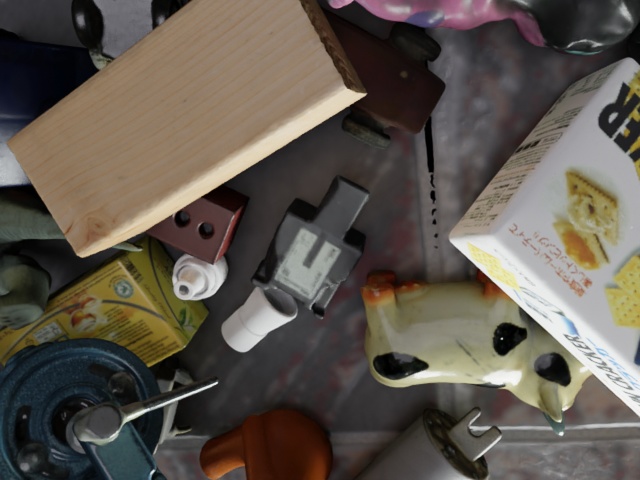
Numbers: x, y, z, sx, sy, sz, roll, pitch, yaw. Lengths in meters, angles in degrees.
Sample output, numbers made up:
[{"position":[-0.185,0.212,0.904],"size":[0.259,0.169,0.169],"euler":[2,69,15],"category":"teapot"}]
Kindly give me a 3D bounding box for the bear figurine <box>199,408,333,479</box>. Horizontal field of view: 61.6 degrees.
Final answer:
[{"position":[-0.048,0.239,0.457],"size":[0.132,0.196,0.120],"euler":[-41,101,19],"category":"bear figurine"}]

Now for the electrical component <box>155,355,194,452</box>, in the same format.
[{"position":[-0.165,0.163,0.529],"size":[0.078,0.045,0.102],"euler":[14,110,5],"category":"electrical component"}]

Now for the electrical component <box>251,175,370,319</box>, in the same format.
[{"position":[-0.001,-0.001,0.448],"size":[0.075,0.048,0.119],"euler":[26,110,-1],"category":"electrical component"}]

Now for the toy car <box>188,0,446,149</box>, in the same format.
[{"position":[-0.005,-0.144,0.399],"size":[0.202,0.053,0.089],"euler":[28,104,3],"category":"toy car"}]

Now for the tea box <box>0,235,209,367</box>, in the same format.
[{"position":[-0.202,0.079,0.494],"size":[0.170,0.068,0.098],"euler":[-27,105,15],"category":"tea box"}]

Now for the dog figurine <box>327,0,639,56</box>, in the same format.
[{"position":[0.102,-0.191,0.345],"size":[0.219,0.192,0.108],"euler":[5,132,-24],"category":"dog figurine"}]

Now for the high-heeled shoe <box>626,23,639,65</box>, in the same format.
[{"position":[0.304,-0.057,0.357],"size":[0.145,0.086,0.248],"euler":[-17,90,-1],"category":"high-heeled shoe"}]

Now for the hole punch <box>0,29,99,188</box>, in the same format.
[{"position":[-0.228,-0.101,0.419],"size":[0.092,0.116,0.142],"euler":[13,110,-5],"category":"hole punch"}]

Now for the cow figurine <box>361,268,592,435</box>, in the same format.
[{"position":[0.134,0.086,0.439],"size":[0.195,0.085,0.127],"euler":[-2,102,7],"category":"cow figurine"}]

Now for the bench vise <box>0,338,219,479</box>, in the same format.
[{"position":[-0.153,0.160,0.387],"size":[0.223,0.129,0.240],"euler":[60,147,7],"category":"bench vise"}]

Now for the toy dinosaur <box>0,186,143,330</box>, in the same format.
[{"position":[-0.349,-0.004,0.459],"size":[0.405,0.192,0.131],"euler":[-12,149,-5],"category":"toy dinosaur"}]

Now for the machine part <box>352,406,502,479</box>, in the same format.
[{"position":[0.071,0.239,0.503],"size":[0.079,0.079,0.243],"euler":[38,111,-5],"category":"machine part"}]

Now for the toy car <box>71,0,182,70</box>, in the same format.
[{"position":[-0.143,-0.219,0.386],"size":[0.074,0.056,0.201],"euler":[0,118,-3],"category":"toy car"}]
